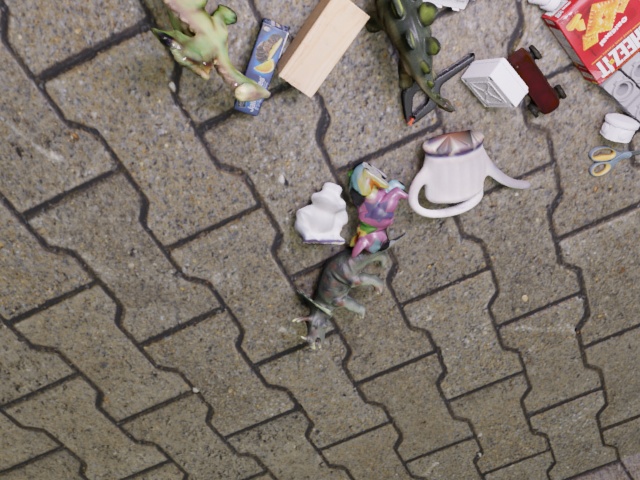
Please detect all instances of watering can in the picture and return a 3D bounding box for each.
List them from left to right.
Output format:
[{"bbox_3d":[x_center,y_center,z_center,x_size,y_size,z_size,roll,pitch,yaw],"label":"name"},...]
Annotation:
[{"bbox_3d":[0.380,-0.175,1.305,0.349,0.106,0.219,-16,121,-10],"label":"watering can"}]

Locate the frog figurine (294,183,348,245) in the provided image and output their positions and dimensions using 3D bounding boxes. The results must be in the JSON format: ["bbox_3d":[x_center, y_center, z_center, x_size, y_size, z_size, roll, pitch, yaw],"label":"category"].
[{"bbox_3d":[0.004,-0.067,1.331,0.137,0.122,0.160,2,85,1],"label":"frog figurine"}]

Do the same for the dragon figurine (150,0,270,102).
[{"bbox_3d":[-0.258,-0.414,0.991,0.121,0.248,0.405,-40,120,22],"label":"dragon figurine"}]
